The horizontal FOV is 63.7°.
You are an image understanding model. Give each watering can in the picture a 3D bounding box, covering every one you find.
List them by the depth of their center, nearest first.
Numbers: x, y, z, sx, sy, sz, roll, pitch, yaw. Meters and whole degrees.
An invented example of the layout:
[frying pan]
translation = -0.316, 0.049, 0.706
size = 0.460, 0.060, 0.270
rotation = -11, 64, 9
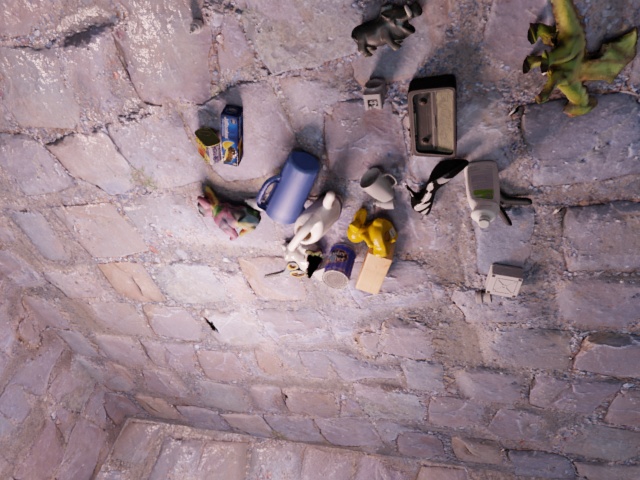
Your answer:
[watering can]
translation = 0.005, -0.086, 1.705
size = 0.104, 0.229, 0.341
rotation = 42, 133, 2

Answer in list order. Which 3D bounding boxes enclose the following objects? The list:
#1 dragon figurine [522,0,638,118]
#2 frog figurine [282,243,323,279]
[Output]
[dragon figurine]
translation = 0.635, -0.462, 1.237
size = 0.243, 0.125, 0.400
rotation = -6, 135, 0
[frog figurine]
translation = -0.067, 0.055, 1.968
size = 0.161, 0.124, 0.134
rotation = 28, 148, 47
